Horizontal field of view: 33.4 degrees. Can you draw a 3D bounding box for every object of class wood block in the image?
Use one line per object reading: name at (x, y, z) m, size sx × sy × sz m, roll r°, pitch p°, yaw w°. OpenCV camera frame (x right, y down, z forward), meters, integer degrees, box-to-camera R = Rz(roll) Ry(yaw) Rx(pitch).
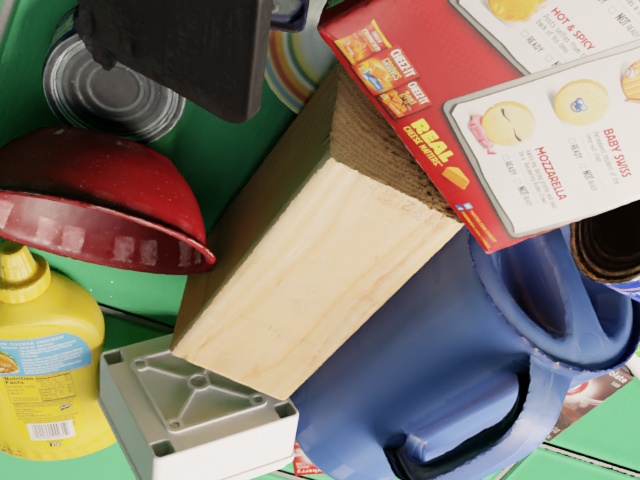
wood block at (-0.005, 0.000, 0.658) m, size 0.090 × 0.090 × 0.206 m, roll 25°, pitch 135°, yaw -17°

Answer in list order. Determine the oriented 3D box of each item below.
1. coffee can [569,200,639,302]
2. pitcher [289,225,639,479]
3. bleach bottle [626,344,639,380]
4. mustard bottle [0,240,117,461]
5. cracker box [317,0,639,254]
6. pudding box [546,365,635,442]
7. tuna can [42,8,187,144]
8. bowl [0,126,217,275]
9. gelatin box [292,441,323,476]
coffee can at (0.229, 0.003, 0.605) m, size 0.140 × 0.103 × 0.103 m, roll 25°, pitch 126°, yaw -23°
pitcher at (0.078, 0.081, 0.695) m, size 0.148 × 0.145 × 0.243 m, roll -21°, pitch 163°, yaw -43°
bleach bottle at (0.284, 0.083, 0.775) m, size 0.103 × 0.068 × 0.250 m, roll -31°, pitch 127°, yaw 23°
mustard bottle at (-0.200, 0.077, 0.760) m, size 0.096 × 0.058 × 0.192 m, roll -4°, pitch 131°, yaw -3°
cracker box at (0.133, -0.100, 0.504) m, size 0.214 × 0.072 × 0.164 m, roll -23°, pitch 123°, yaw 31°
pudding box at (0.160, 0.093, 0.795) m, size 0.113 × 0.039 × 0.090 m, roll 29°, pitch 124°, yaw -24°
tuna can at (-0.119, -0.097, 0.628) m, size 0.086 × 0.033 × 0.086 m, roll 0°, pitch 131°, yaw -1°
bowl at (-0.136, -0.027, 0.643) m, size 0.162 × 0.055 × 0.162 m, roll 10°, pitch 166°, yaw 2°
gelatin box at (0.020, 0.154, 0.850) m, size 0.089 × 0.030 × 0.073 m, roll -3°, pitch 131°, yaw 2°
